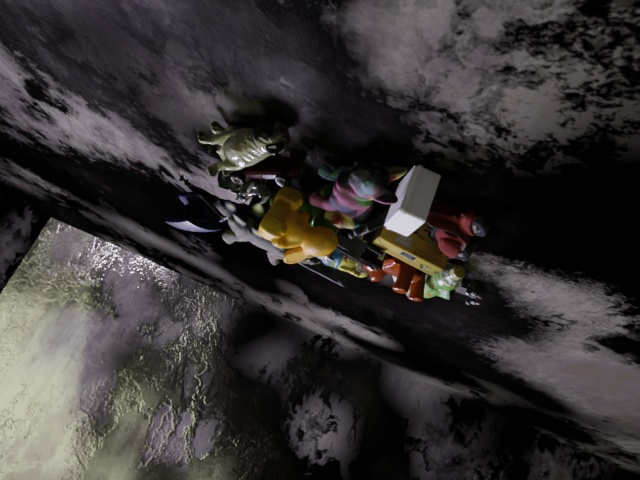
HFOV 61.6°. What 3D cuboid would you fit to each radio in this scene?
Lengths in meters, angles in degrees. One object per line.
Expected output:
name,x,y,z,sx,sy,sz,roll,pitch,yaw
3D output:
radio,-0.007,0.066,1.697,0.229,0.073,0.131,26,179,-8

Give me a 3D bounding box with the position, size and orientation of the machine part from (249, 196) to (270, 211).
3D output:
machine part,-0.124,-0.074,1.540,0.179,0.056,0.179,24,162,8

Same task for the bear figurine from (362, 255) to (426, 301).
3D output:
bear figurine,0.188,0.088,1.477,0.196,0.132,0.120,0,159,40

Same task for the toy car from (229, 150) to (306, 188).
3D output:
toy car,-0.121,-0.161,1.226,0.202,0.089,0.053,5,149,34

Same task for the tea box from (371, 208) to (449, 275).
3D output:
tea box,0.216,0.000,1.243,0.169,0.098,0.068,29,161,-5

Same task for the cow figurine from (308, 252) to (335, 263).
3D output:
cow figurine,-0.003,-0.004,1.401,0.127,0.195,0.085,10,114,18

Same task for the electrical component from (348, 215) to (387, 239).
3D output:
electrical component,0.110,-0.030,1.179,0.021,0.094,0.063,64,164,4

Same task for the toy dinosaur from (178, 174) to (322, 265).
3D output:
toy dinosaur,-0.189,-0.042,1.478,0.471,0.105,0.198,28,159,-17

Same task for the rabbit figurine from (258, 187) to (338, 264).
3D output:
rabbit figurine,-0.047,-0.009,1.191,0.173,0.122,0.162,22,144,-1

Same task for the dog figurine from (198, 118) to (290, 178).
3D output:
dog figurine,-0.140,-0.209,1.161,0.191,0.172,0.121,-9,115,16

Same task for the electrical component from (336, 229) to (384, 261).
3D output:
electrical component,0.085,0.019,1.249,0.119,0.047,0.075,30,-177,-3

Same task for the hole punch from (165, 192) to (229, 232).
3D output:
hole punch,-0.321,-0.055,1.390,0.142,0.092,0.115,-2,142,42

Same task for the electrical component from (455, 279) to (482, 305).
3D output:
electrical component,0.406,0.140,1.465,0.078,0.045,0.102,18,160,16

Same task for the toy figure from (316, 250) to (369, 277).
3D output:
toy figure,0.070,0.053,1.604,0.180,0.082,0.089,18,180,0

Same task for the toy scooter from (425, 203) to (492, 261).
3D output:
toy scooter,0.275,-0.025,1.137,0.135,0.075,0.183,22,158,8

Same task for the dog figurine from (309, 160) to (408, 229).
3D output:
dog figurine,0.094,-0.096,1.127,0.219,0.108,0.191,2,151,44

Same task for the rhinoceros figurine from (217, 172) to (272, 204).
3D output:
rhinoceros figurine,-0.188,-0.149,1.331,0.191,0.112,0.073,19,161,42

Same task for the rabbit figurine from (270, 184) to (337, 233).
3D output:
rabbit figurine,-0.036,-0.087,1.306,0.170,0.121,0.159,14,-177,-5

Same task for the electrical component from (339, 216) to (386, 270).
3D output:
electrical component,0.109,-0.003,1.338,0.134,0.115,0.058,31,161,-21
